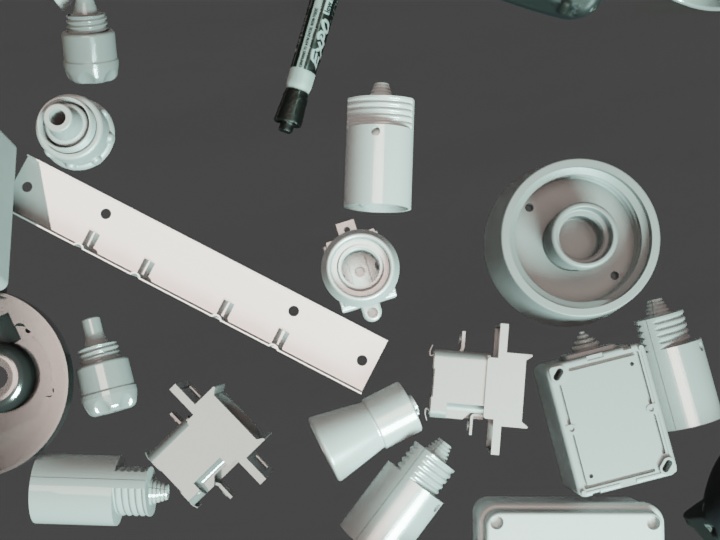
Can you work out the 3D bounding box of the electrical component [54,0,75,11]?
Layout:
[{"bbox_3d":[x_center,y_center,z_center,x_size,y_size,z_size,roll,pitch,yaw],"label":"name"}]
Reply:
[{"bbox_3d":[-0.184,-0.202,0.697,0.055,0.045,0.045,-37,87,-4],"label":"electrical component"}]

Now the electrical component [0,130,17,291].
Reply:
[{"bbox_3d":[-0.272,-0.036,0.654,0.109,0.056,0.108,-11,63,10],"label":"electrical component"}]

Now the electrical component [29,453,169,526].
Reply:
[{"bbox_3d":[-0.160,0.137,0.672,0.081,0.043,0.043,2,86,0],"label":"electrical component"}]

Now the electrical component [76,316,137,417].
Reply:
[{"bbox_3d":[-0.164,0.060,0.682,0.035,0.035,0.061,-15,84,-2],"label":"electrical component"}]

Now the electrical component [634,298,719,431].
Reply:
[{"bbox_3d":[0.197,0.058,0.681,0.043,0.043,0.081,-14,86,-2],"label":"electrical component"}]

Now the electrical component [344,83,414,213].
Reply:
[{"bbox_3d":[0.013,-0.080,0.690,0.043,0.043,0.081,2,86,0],"label":"electrical component"}]

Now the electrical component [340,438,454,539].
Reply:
[{"bbox_3d":[0.029,0.140,0.673,0.043,0.043,0.081,38,85,2],"label":"electrical component"}]

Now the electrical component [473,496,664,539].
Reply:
[{"bbox_3d":[0.127,0.181,0.664,0.113,0.057,0.078,0,86,-1],"label":"electrical component"}]

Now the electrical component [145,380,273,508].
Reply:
[{"bbox_3d":[-0.096,0.110,0.676,0.064,0.042,0.081,-44,86,-2],"label":"electrical component"}]

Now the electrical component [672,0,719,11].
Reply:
[{"bbox_3d":[0.228,-0.207,0.697,0.095,0.053,0.059,21,86,1],"label":"electrical component"}]

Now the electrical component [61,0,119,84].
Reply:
[{"bbox_3d":[-0.175,-0.152,0.690,0.035,0.035,0.061,-1,111,-1],"label":"electrical component"}]

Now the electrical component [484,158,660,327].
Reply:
[{"bbox_3d":[0.136,-0.019,0.678,0.108,0.060,0.108,0,86,-1],"label":"electrical component"}]

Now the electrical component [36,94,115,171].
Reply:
[{"bbox_3d":[-0.184,-0.090,0.680,0.048,0.062,0.048,0,87,-2],"label":"electrical component"}]

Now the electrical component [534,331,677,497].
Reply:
[{"bbox_3d":[0.148,0.085,0.670,0.062,0.061,0.096,-14,86,-2],"label":"electrical component"}]

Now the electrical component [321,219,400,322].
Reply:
[{"bbox_3d":[0.000,0.000,0.678,0.048,0.055,0.066,-17,86,-2],"label":"electrical component"}]

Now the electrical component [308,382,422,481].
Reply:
[{"bbox_3d":[0.006,0.099,0.679,0.065,0.044,0.044,-26,86,-7],"label":"electrical component"}]

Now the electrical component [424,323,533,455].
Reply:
[{"bbox_3d":[0.074,0.074,0.680,0.064,0.042,0.081,4,85,4],"label":"electrical component"}]
